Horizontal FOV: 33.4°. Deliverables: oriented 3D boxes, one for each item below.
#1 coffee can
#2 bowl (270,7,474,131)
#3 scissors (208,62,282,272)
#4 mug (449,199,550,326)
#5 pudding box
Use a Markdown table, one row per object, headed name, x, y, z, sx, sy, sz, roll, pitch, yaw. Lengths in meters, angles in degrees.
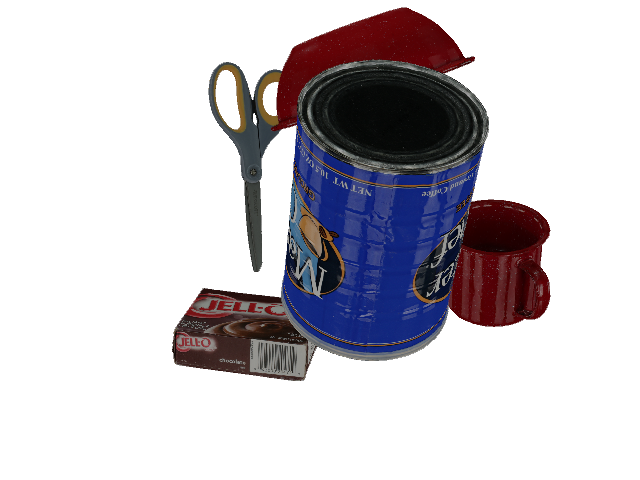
| name | x | y | z | sx | sy | sz | roll | pitch | yaw |
| --- | --- | --- | --- | --- | --- | --- | --- | --- | --- |
| coffee can | 0.033 | -0.016 | 0.607 | 0.102 | 0.140 | 0.103 | 3 | 41 | -3 |
| bowl | 0.030 | -0.133 | 0.800 | 0.162 | 0.055 | 0.162 | -19 | 7 | 2 |
| scissors | -0.052 | -0.079 | 1.041 | 0.096 | 0.202 | 0.016 | -20 | 8 | -21 |
| mug | 0.158 | 0.027 | 0.930 | 0.093 | 0.081 | 0.117 | -20 | 36 | -26 |
| pudding box | -0.059 | 0.078 | 0.902 | 0.113 | 0.039 | 0.090 | 8 | 21 | 7 |
